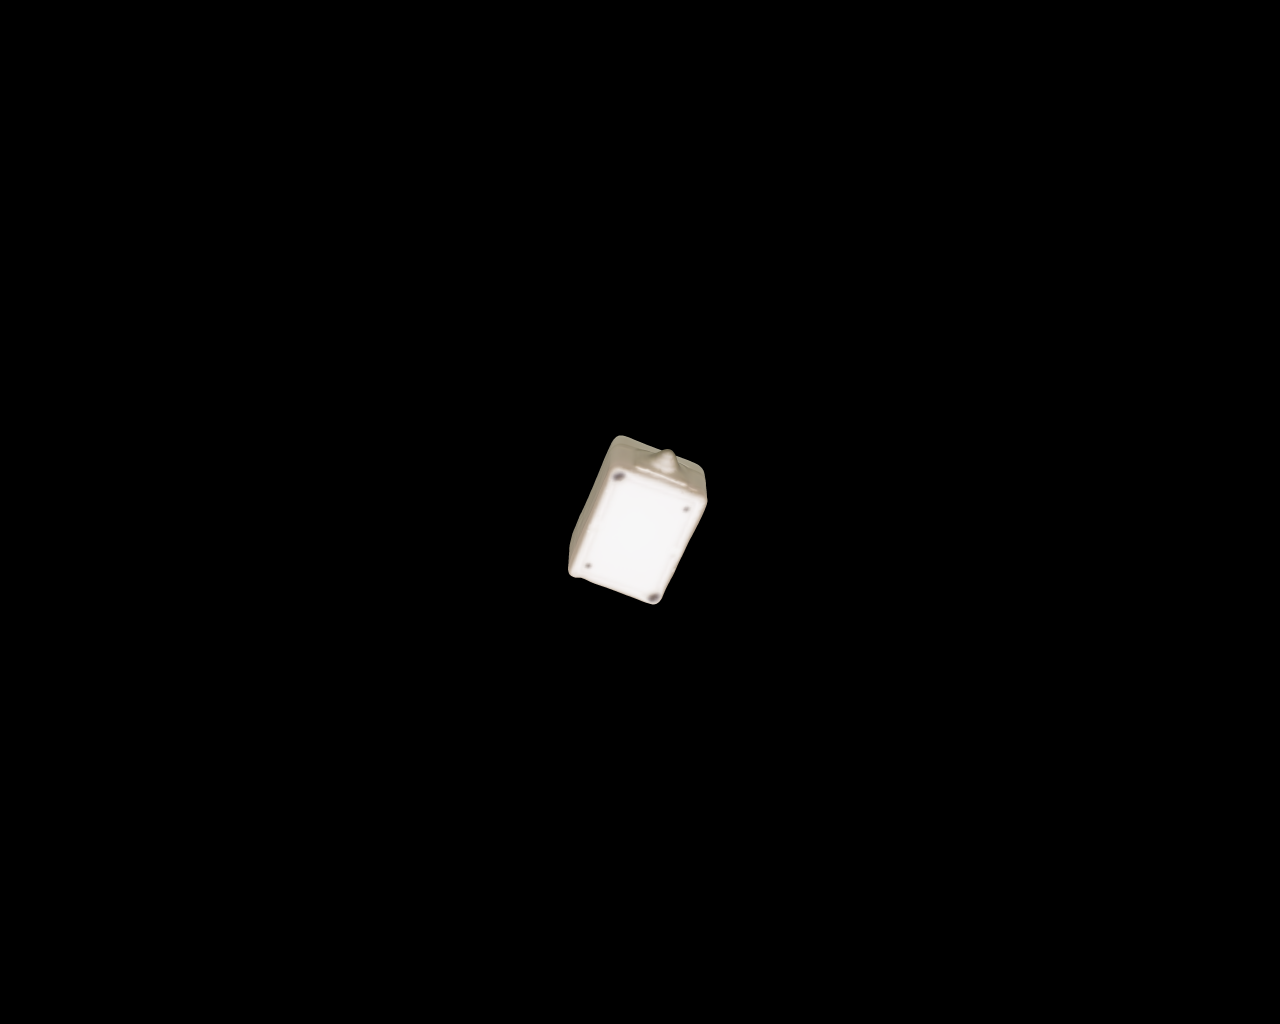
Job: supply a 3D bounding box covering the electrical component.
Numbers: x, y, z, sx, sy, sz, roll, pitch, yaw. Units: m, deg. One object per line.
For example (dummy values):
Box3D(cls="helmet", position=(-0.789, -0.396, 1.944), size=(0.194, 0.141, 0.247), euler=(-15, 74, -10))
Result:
Box3D(cls="electrical component", position=(0.001, -0.003, 0.650), size=(0.062, 0.096, 0.061), euler=(20, 24, -9))
